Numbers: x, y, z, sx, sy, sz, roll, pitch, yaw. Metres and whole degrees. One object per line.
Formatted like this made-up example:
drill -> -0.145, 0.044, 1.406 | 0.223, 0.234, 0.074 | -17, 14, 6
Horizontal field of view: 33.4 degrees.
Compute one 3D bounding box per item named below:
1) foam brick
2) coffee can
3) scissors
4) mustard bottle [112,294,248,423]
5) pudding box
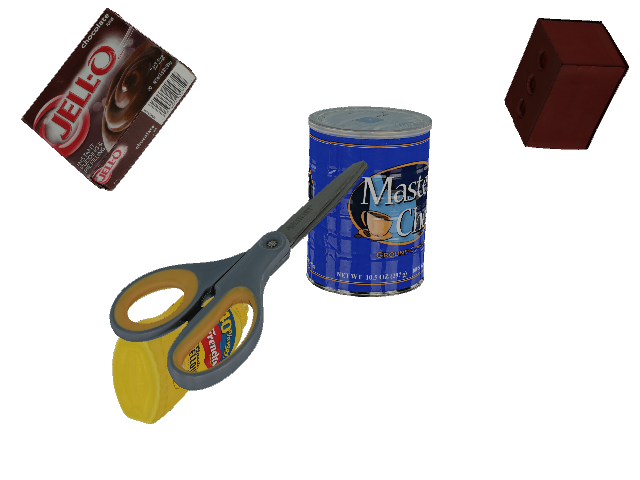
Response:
foam brick -> 0.170, -0.109, 0.747 | 0.051, 0.053, 0.078 | -1, -42, -16
coffee can -> 0.040, -0.035, 0.904 | 0.103, 0.140, 0.103 | 1, 18, 0
scissors -> -0.049, 0.007, 0.626 | 0.096, 0.016, 0.201 | 12, 45, 18
mustard bottle -> -0.130, 0.102, 1.080 | 0.058, 0.096, 0.191 | 10, 23, 26
pudding box -> -0.162, -0.108, 0.815 | 0.090, 0.113, 0.039 | 38, -1, 27
